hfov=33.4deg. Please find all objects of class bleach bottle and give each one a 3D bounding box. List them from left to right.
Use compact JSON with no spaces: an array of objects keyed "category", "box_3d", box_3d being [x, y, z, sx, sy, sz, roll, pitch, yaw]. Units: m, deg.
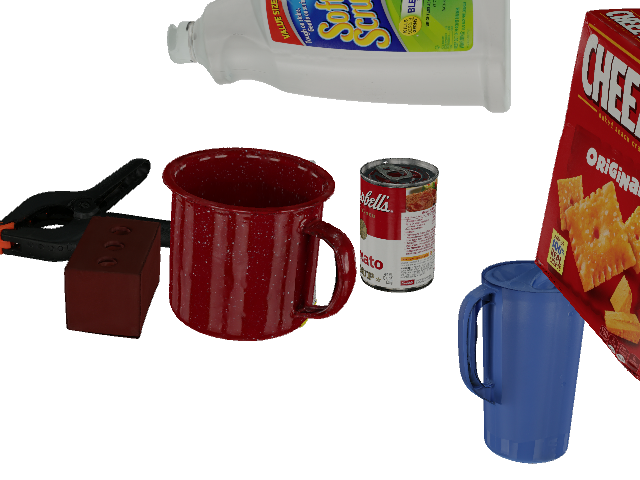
[{"category":"bleach bottle","box_3d":[0.011,-0.142,0.778,0.251,0.102,0.068,0,-28,11]}]

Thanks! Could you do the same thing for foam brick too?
[{"category":"foam brick","box_3d":[-0.145,0.025,0.752,0.053,0.051,0.078,6,29,0]}]

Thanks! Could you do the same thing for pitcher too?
[{"category":"pitcher","box_3d":[0.257,0.155,1.352,0.149,0.243,0.144,5,16,18]}]

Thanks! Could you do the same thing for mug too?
[{"category":"mug","box_3d":[-0.031,0.006,0.583,0.117,0.081,0.093,19,27,27]}]

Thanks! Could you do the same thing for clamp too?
[{"category":"clamp","box_3d":[-0.211,-0.027,0.970,0.171,0.039,0.120,-7,37,-21]}]

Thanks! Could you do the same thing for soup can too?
[{"category":"soup can","box_3d":[0.068,-0.014,0.936,0.068,0.102,0.068,-1,24,0]}]

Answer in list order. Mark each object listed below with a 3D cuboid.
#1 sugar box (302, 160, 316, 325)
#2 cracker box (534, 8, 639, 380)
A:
[{"category":"sugar box","box_3d":[-0.033,0.003,1.220,0.048,0.176,0.093,1,17,11]},{"category":"cracker box","box_3d":[0.229,-0.034,0.746,0.072,0.214,0.164,-6,33,-16]}]
